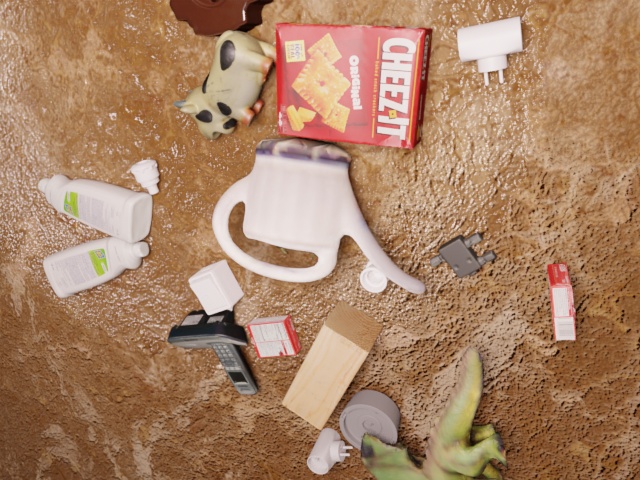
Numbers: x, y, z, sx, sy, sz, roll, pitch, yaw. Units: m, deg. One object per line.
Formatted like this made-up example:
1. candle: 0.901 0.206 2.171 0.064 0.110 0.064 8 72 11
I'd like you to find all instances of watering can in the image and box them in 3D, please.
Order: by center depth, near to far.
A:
1. watering can: 0.002 -0.040 0.796 0.348 0.104 0.224 10 93 10

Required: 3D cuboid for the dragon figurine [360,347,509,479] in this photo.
1. dragon figurine: 0.184 0.362 0.865 0.242 0.124 0.405 -12 106 13
